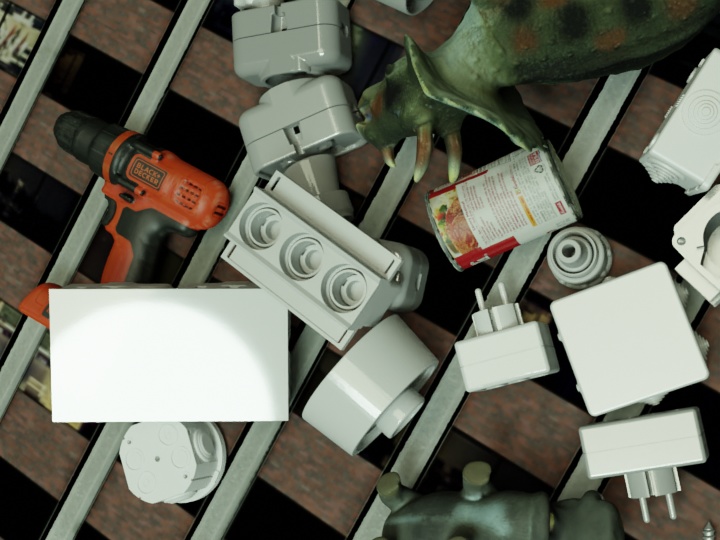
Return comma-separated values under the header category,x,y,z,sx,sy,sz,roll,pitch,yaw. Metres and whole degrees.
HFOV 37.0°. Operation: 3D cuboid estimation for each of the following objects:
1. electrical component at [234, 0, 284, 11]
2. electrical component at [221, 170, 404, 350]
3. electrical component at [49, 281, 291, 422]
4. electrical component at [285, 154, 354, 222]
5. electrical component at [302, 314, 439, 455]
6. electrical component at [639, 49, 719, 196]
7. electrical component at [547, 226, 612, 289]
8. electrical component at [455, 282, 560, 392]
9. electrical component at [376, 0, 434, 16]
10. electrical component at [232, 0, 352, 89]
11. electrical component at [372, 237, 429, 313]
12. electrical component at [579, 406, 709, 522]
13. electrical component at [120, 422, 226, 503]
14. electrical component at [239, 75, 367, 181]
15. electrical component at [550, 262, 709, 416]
category,x,y,z,sx,sy,sz,roll,pitch,yaw
electrical component,-0.083,-0.250,0.922,0.043,0.043,0.062,11,88,21
electrical component,-0.033,-0.007,0.806,0.121,0.063,0.078,36,98,19
electrical component,-0.151,0.065,0.876,0.186,0.060,0.105,0,95,-1
electrical component,-0.033,-0.062,0.886,0.045,0.045,0.055,-23,78,17
electrical component,0.015,0.094,0.824,0.060,0.108,0.108,42,100,12
electrical component,0.242,-0.103,0.760,0.048,0.100,0.099,32,97,7
electrical component,0.160,-0.011,0.800,0.048,0.062,0.048,-2,85,20
electrical component,0.108,0.048,0.822,0.066,0.047,0.076,-17,80,18
electrical component,0.040,-0.252,0.850,0.064,0.099,0.099,34,97,13
electrical component,-0.057,-0.186,0.901,0.095,0.054,0.059,-5,83,20
electrical component,0.000,0.000,0.860,0.095,0.059,0.053,12,89,21
electrical component,0.209,0.143,0.776,0.083,0.047,0.075,-13,81,19
electrical component,-0.158,0.158,0.909,0.080,0.051,0.080,-2,85,20
electrical component,-0.048,-0.120,0.892,0.095,0.054,0.059,-21,78,17
electrical component,0.199,0.051,0.788,0.100,0.048,0.099,-22,78,17
